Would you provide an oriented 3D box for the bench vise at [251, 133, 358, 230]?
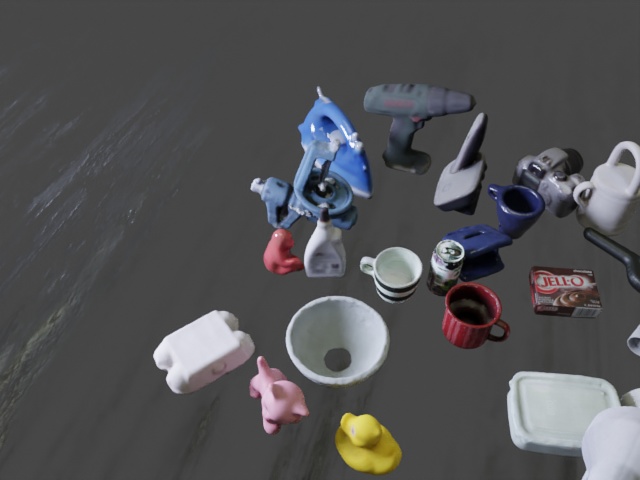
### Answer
[{"bbox_3d":[-0.029,-0.103,1.097,0.207,0.220,0.121,-6,49,-6],"label":"bench vise"}]

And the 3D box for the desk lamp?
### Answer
[{"bbox_3d":[0.350,0.334,0.717,0.117,0.214,0.204,34,57,27],"label":"desk lamp"}]

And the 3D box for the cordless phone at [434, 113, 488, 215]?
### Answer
[{"bbox_3d":[0.297,-0.156,1.169,0.094,0.185,0.148,12,50,11],"label":"cordless phone"}]

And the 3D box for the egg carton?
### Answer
[{"bbox_3d":[-0.189,0.185,0.942,0.150,0.069,0.107,-29,55,-23],"label":"egg carton"}]

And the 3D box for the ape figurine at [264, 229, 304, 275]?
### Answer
[{"bbox_3d":[-0.070,0.017,1.076,0.076,0.092,0.077,-5,49,-5],"label":"ape figurine"}]

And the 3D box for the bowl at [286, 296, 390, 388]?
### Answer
[{"bbox_3d":[0.029,0.179,0.945,0.167,0.075,0.167,0,49,0],"label":"bowl"}]

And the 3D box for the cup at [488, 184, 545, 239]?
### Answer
[{"bbox_3d":[0.377,-0.054,1.139,0.117,0.095,0.092,35,57,27],"label":"cup"}]

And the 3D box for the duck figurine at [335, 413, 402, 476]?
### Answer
[{"bbox_3d":[0.072,0.292,0.839,0.104,0.086,0.078,26,53,21],"label":"duck figurine"}]

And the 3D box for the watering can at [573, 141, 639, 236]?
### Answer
[{"bbox_3d":[0.590,-0.110,1.123,0.173,0.194,0.100,-22,52,-18],"label":"watering can"}]

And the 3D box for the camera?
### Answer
[{"bbox_3d":[0.508,-0.142,1.214,0.137,0.101,0.142,-28,54,-23],"label":"camera"}]

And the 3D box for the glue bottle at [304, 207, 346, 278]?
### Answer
[{"bbox_3d":[0.009,0.004,1.034,0.078,0.173,0.037,0,48,1],"label":"glue bottle"}]

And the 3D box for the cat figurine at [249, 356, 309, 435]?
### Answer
[{"bbox_3d":[-0.065,0.234,0.868,0.067,0.118,0.127,-21,52,-18],"label":"cat figurine"}]

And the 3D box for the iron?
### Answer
[{"bbox_3d":[0.050,-0.219,1.252,0.119,0.141,0.257,-22,52,-19],"label":"iron"}]

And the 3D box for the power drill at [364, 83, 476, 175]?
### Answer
[{"bbox_3d":[0.205,-0.246,1.232,0.229,0.208,0.076,16,50,14],"label":"power drill"}]

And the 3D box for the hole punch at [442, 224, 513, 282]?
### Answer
[{"bbox_3d":[0.292,0.011,1.084,0.109,0.091,0.101,-18,51,-15],"label":"hole punch"}]
